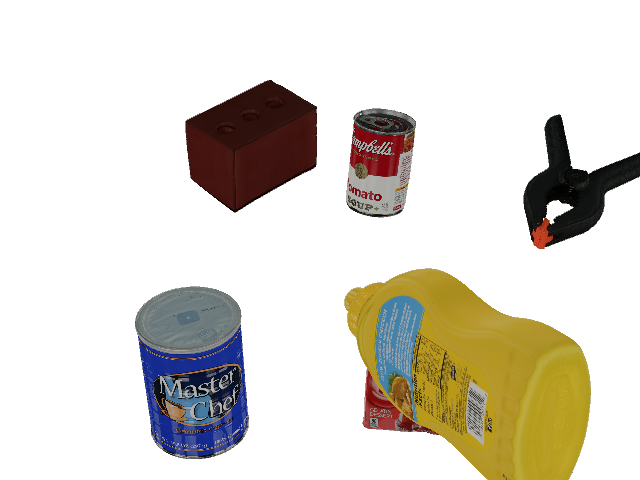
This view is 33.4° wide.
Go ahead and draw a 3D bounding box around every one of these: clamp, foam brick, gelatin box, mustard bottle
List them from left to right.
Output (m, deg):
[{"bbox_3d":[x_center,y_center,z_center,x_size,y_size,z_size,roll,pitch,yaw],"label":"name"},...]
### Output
[{"bbox_3d":[-0.047,-0.067,0.739,0.078,0.051,0.053,-32,50,-31],"label":"foam brick"},{"bbox_3d":[0.080,0.114,0.840,0.089,0.073,0.030,5,21,7],"label":"gelatin box"},{"bbox_3d":[0.074,0.070,0.644,0.058,0.096,0.192,-15,26,-30],"label":"mustard bottle"},{"bbox_3d":[0.251,-0.063,1.087,0.120,0.039,0.171,29,55,31],"label":"clamp"}]

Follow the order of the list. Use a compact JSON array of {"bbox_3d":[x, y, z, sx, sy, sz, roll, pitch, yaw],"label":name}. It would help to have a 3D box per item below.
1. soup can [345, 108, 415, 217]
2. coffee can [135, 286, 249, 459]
[{"bbox_3d":[0.065,-0.085,1.171,0.068,0.102,0.068,4,29,-2],"label":"soup can"},{"bbox_3d":[-0.126,0.132,1.068,0.103,0.140,0.103,-1,32,1],"label":"coffee can"}]
